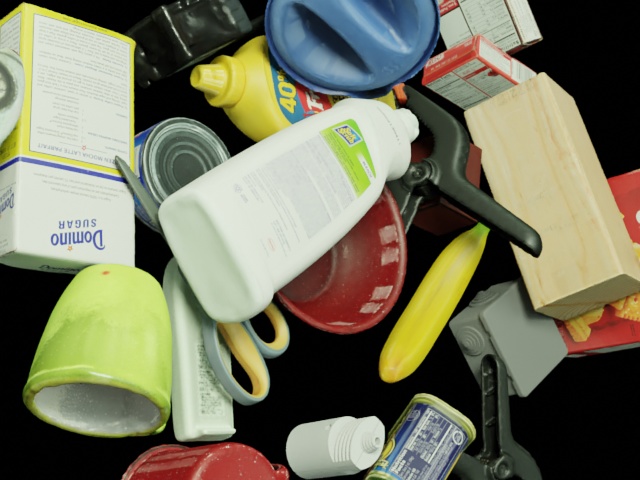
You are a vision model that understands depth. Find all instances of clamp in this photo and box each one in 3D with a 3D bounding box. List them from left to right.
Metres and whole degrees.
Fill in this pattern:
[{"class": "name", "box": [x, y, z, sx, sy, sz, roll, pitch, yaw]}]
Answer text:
[{"class": "clamp", "box": [0.082, -0.043, 0.931, 0.036, 0.165, 0.210, 50, 19, -58]}, {"class": "clamp", "box": [0.140, 0.200, 0.936, 0.120, 0.039, 0.171, -26, 98, -20]}]

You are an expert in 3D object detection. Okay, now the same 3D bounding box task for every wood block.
[{"class": "wood block", "box": [0.220, -0.039, 1.006, 0.090, 0.090, 0.206, 19, 50, -58]}]

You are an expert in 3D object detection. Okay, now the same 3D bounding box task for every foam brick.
[{"class": "foam brick", "box": [0.112, -0.053, 0.987, 0.052, 0.051, 0.078, 24, 61, -33]}]

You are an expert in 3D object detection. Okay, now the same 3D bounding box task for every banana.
[{"class": "banana", "box": [0.096, 0.056, 0.931, 0.037, 0.070, 0.197, 25, 59, 16]}]

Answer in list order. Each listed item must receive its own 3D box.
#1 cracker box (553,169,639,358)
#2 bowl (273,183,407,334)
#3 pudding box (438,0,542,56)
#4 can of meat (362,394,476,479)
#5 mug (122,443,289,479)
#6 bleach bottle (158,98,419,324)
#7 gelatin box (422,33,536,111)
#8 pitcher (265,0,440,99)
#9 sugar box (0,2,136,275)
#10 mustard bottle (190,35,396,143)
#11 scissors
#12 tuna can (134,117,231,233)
[{"class": "cracker box", "box": [0.318, 0.017, 1.031, 0.071, 0.214, 0.164, 6, 72, -51]}, {"class": "bowl", "box": [-0.006, 0.001, 0.860, 0.161, 0.055, 0.162, 14, 67, -37]}, {"class": "pudding box", "box": [0.158, -0.230, 1.058, 0.039, 0.090, 0.113, -26, 93, -42]}, {"class": "can of meat", "box": [0.068, 0.183, 0.838, 0.057, 0.102, 0.083, 34, 53, 8]}, {"class": "mug", "box": [-0.070, 0.179, 0.729, 0.117, 0.082, 0.093, -12, 85, -43]}, {"class": "bleach bottle", "box": [-0.001, -0.038, 0.798, 0.250, 0.068, 0.102, -33, 98, -43]}, {"class": "gelatin box", "box": [0.156, -0.159, 1.045, 0.089, 0.073, 0.030, 26, 59, -32]}, {"class": "pitcher", "box": [0.025, -0.248, 0.879, 0.144, 0.149, 0.243, 22, 41, -19]}, {"class": "sugar box", "box": [-0.177, -0.066, 0.740, 0.093, 0.048, 0.176, 12, 72, -41]}, {"class": "mustard bottle", "box": [-0.023, -0.120, 0.883, 0.191, 0.058, 0.096, 5, 69, -40]}, {"class": "scissors", "box": [-0.078, 0.022, 0.777, 0.096, 0.016, 0.202, -28, 96, -55]}, {"class": "tuna can", "box": [-0.106, -0.048, 0.804, 0.086, 0.034, 0.086, 14, 67, -38]}]
